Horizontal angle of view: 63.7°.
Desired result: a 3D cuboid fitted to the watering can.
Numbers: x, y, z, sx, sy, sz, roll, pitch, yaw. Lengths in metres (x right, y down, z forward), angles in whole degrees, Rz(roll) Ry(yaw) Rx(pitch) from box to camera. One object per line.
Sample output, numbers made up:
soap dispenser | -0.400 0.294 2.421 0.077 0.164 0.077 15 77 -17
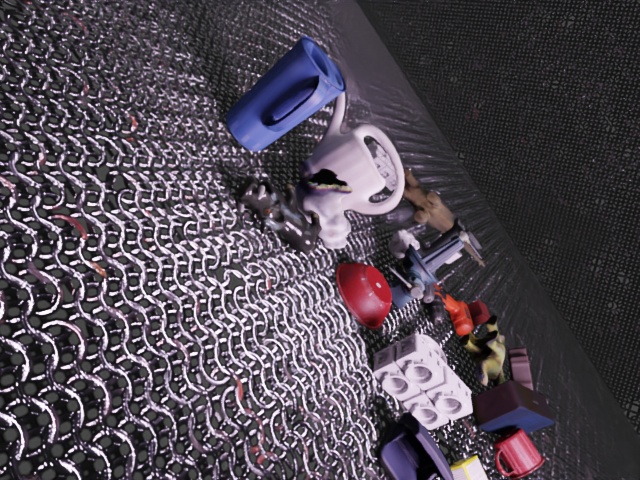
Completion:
watering can | 0.048 -0.199 1.198 0.224 0.351 0.103 -31 -15 6

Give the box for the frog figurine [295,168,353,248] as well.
frog figurine | 0.003 -0.055 1.085 0.139 0.156 0.124 26 32 36

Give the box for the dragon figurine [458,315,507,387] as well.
dragon figurine | 0.486 0.359 1.423 0.121 0.241 0.417 -26 11 25
